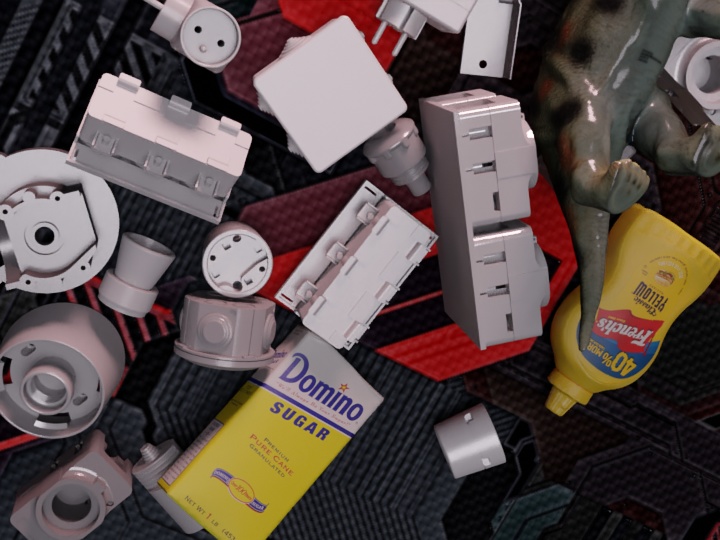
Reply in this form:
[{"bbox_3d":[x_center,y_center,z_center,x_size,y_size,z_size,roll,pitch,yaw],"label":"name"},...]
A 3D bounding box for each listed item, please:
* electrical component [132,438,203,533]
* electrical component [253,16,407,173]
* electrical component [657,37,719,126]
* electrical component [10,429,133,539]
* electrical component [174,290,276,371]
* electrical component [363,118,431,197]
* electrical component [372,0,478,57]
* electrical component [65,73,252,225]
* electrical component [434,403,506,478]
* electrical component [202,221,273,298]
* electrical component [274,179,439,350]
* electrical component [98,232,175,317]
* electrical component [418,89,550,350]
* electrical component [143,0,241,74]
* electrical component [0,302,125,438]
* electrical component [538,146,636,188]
[{"bbox_3d":[-0.155,0.177,0.901,0.043,0.043,0.081,-37,108,0],"label":"electrical component"},{"bbox_3d":[-0.026,-0.139,0.842,0.100,0.048,0.099,-36,108,0],"label":"electrical component"},{"bbox_3d":[0.314,-0.200,0.886,0.089,0.061,0.150,41,94,-18],"label":"electrical component"},{"bbox_3d":[-0.235,0.184,0.881,0.089,0.055,0.050,-39,108,1],"label":"electrical component"},{"bbox_3d":[-0.106,0.048,0.859,0.080,0.080,0.051,6,98,-13],"label":"electrical component"},{"bbox_3d":[0.035,-0.088,0.870,0.048,0.048,0.062,-36,115,0],"label":"electrical component"},{"bbox_3d":[0.037,-0.205,0.838,0.083,0.047,0.075,27,98,-16],"label":"electrical component"},{"bbox_3d":[-0.149,-0.096,0.814,0.121,0.063,0.078,22,58,-16],"label":"electrical component"},{"bbox_3d":[0.095,0.150,0.939,0.047,0.055,0.055,-22,108,-1],"label":"electrical component"},{"bbox_3d":[-0.100,-0.011,0.861,0.055,0.047,0.055,-3,105,-11],"label":"electrical component"},{"bbox_3d":[0.000,0.000,0.875,0.079,0.063,0.121,37,95,-17],"label":"electrical component"},{"bbox_3d":[-0.177,0.004,0.851,0.045,0.045,0.055,24,99,-16],"label":"electrical component"},{"bbox_3d":[0.100,-0.045,0.861,0.060,0.105,0.186,-11,106,-8],"label":"electrical component"},{"bbox_3d":[-0.128,-0.183,0.795,0.079,0.077,0.043,29,97,-17],"label":"electrical component"},{"bbox_3d":[-0.243,0.082,0.861,0.099,0.064,0.099,0,114,0],"label":"electrical component"},{"bbox_3d":[0.174,-0.107,0.891,0.066,0.047,0.076,-42,108,2],"label":"electrical component"}]
